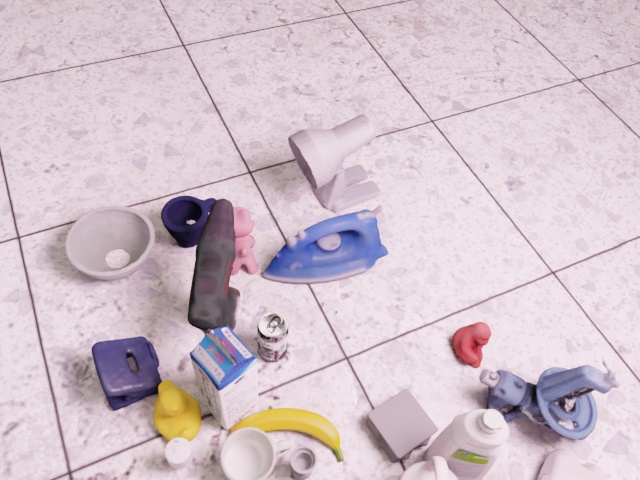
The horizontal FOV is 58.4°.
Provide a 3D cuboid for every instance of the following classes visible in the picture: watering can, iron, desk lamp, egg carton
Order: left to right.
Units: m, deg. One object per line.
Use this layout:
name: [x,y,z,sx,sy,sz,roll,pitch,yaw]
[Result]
iron: [0.010,0.004,1.138,0.259,0.141,0.118,-16,58,-17]
desk lamp: [0.034,-0.164,1.216,0.203,0.213,0.117,-22,60,-20]
watering can: [0.169,0.383,0.852,0.173,0.194,0.101,-8,56,-12]
egg carton: [0.401,0.419,0.928,0.107,0.069,0.150,28,56,14]

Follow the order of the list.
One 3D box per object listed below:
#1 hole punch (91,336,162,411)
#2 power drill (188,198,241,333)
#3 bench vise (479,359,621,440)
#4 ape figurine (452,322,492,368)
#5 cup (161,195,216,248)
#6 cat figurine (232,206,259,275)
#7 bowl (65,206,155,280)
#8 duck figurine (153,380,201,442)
hole punch: [-0.327,0.218,0.979,0.101,0.091,0.108,-20,59,-19]
power drill: [-0.186,0.071,1.027,0.075,0.208,0.229,5,54,-3]
bench vise: [0.379,0.261,0.946,0.207,0.220,0.121,3,54,-4]
ape figurine: [0.291,0.185,1.069,0.078,0.092,0.076,-31,63,-25]
cup: [-0.260,-0.035,1.165,0.118,0.095,0.091,-31,63,-25]
cat figurine: [-0.160,-0.010,1.144,0.067,0.118,0.127,-7,56,-11]
bowl: [-0.404,0.018,1.123,0.167,0.075,0.167,3,54,-4]
duck figurine: [-0.239,0.280,0.947,0.078,0.086,0.104,-22,60,-20]
